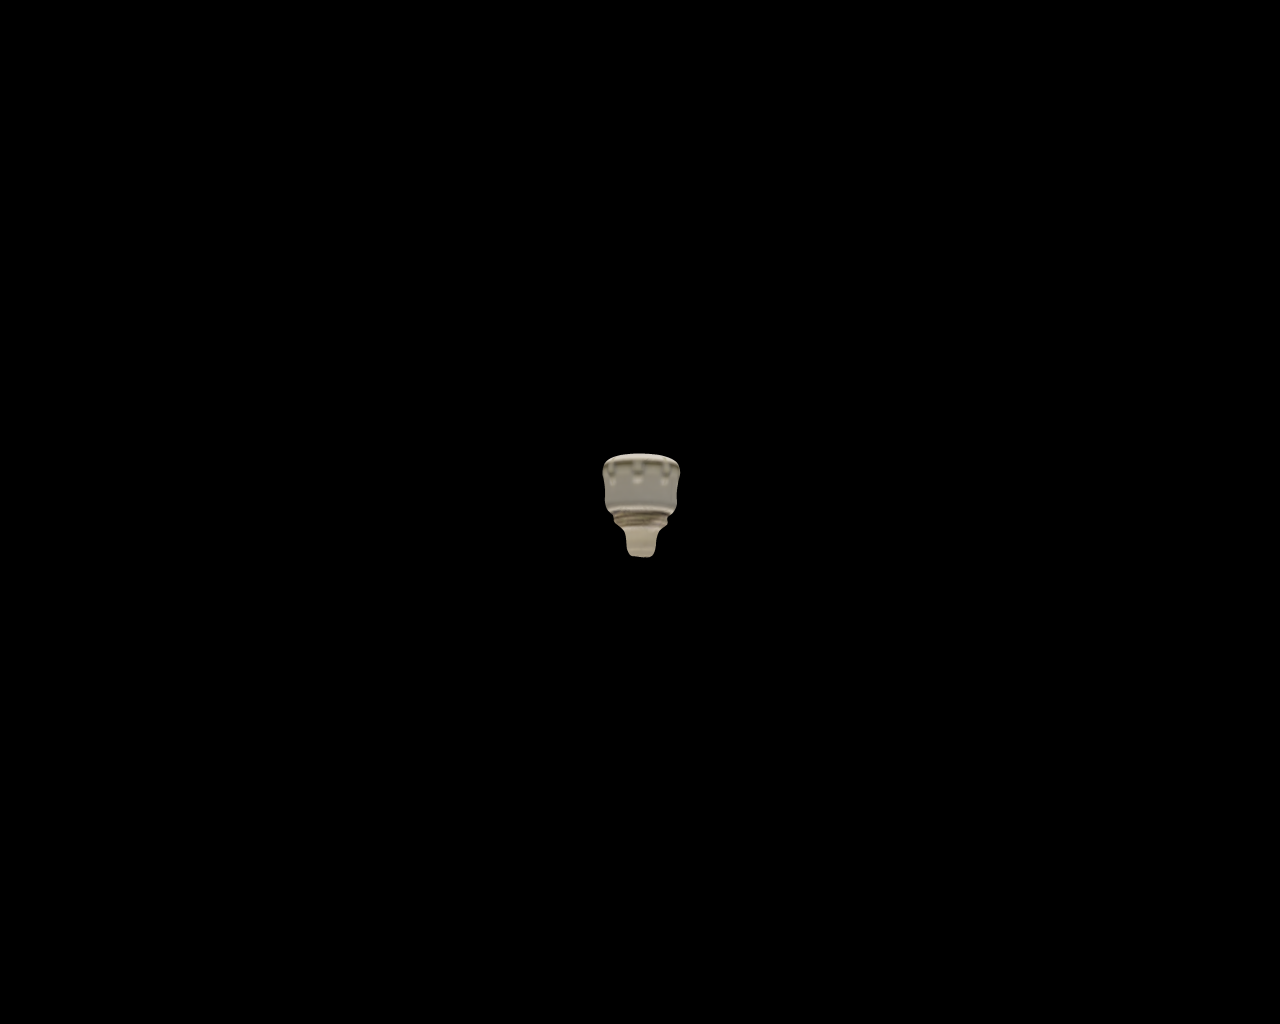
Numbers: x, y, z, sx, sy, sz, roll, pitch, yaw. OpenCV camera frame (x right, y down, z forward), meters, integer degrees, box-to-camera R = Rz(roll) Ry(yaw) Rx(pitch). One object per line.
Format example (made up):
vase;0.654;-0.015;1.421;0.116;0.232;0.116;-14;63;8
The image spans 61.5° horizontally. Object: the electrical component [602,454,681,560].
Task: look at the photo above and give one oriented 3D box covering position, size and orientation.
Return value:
electrical component;0.001;-0.003;0.650;0.048;0.062;0.048;0;-7;0
